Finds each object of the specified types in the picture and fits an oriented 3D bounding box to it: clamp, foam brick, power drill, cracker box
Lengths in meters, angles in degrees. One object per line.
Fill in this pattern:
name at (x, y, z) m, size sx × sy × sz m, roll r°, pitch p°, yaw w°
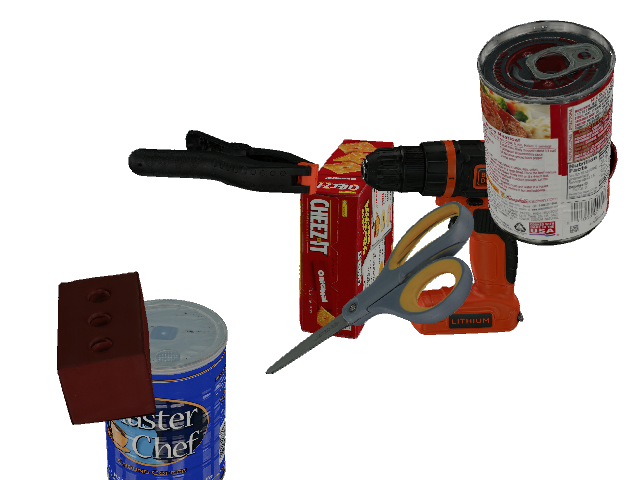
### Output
clamp at (-0.088, -0.069, 0.987) m, size 0.172 × 0.039 × 0.120 m, roll 13°, pitch 26°, yaw 29°
foam brick at (-0.133, 0.066, 0.660) m, size 0.053 × 0.051 × 0.078 m, roll -8°, pitch 40°, yaw -8°
power drill at (0.127, -0.004, 1.003) m, size 0.184 × 0.188 × 0.057 m, roll -1°, pitch 25°, yaw -5°
cracker box at (0.032, -0.009, 1.206) m, size 0.072 × 0.164 × 0.213 m, roll 5°, pitch 21°, yaw 13°

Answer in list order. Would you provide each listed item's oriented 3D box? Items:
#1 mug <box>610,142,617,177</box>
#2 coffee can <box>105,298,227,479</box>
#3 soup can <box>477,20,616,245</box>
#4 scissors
mug at (0.271, -0.078, 1.153) m, size 0.117 × 0.081 × 0.093 m, roll -11°, pitch 20°, yaw -26°
coffee can at (-0.129, 0.134, 0.888) m, size 0.103 × 0.140 × 0.103 m, roll 2°, pitch 28°, yaw -1°
soup can at (0.121, -0.055, 0.568) m, size 0.068 × 0.102 × 0.068 m, roll -7°, pitch 44°, yaw 6°
scissors at (0.035, 0.056, 0.740) m, size 0.016 × 0.202 × 0.096 m, roll 33°, pitch 20°, yaw -30°
